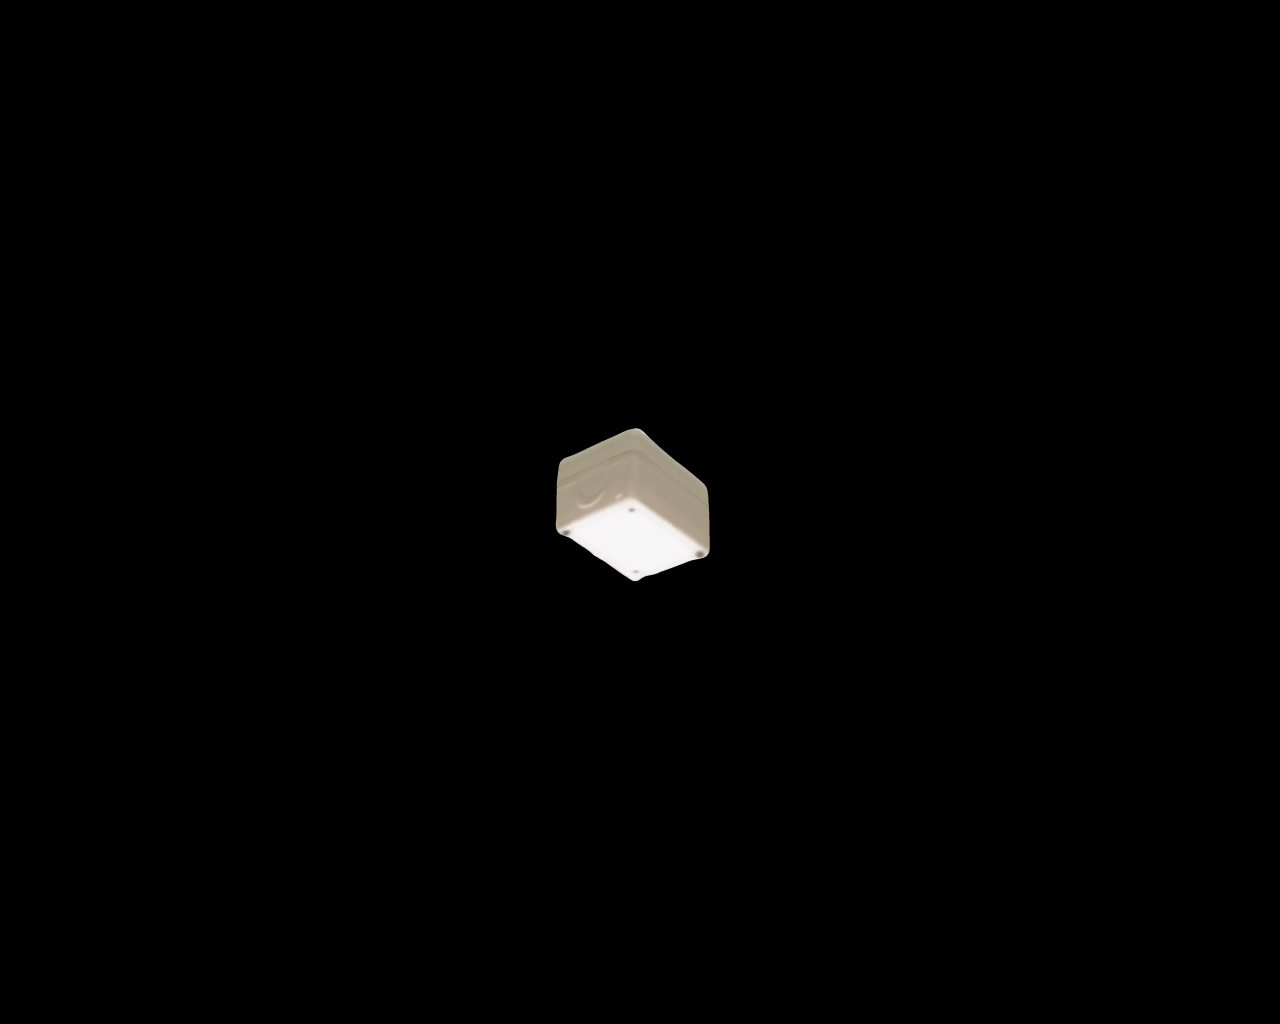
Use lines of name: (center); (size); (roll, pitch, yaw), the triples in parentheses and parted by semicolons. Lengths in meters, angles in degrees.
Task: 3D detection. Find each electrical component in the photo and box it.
electrical component: (0.001, -0.003, 0.650); (0.061, 0.061, 0.096); (-22, -39, 30)
